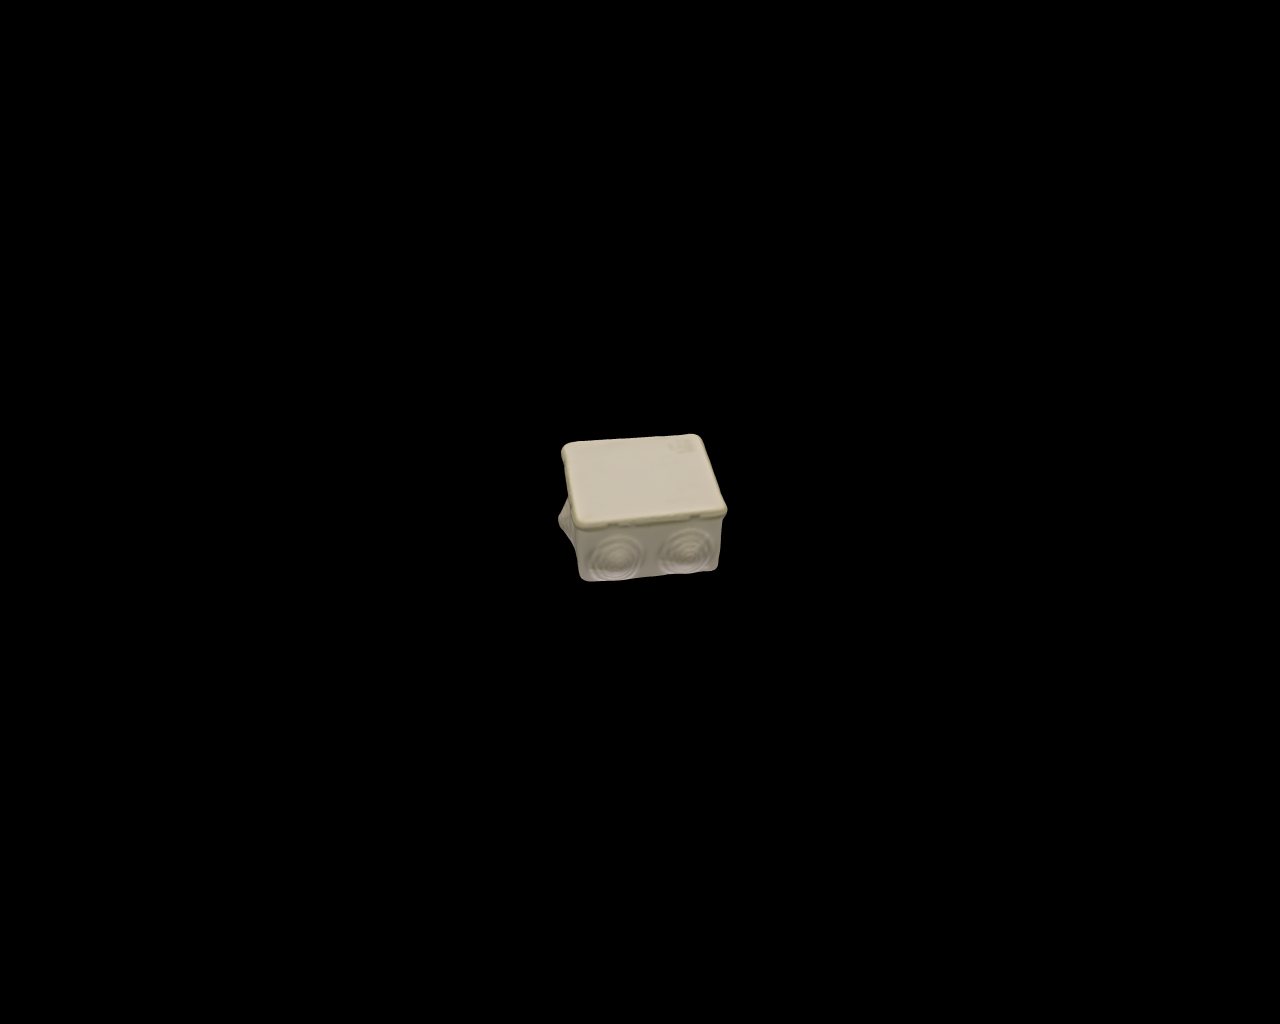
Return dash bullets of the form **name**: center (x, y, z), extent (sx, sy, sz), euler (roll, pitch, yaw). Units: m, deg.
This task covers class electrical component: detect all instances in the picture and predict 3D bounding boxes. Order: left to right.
- **electrical component**: center (0.001, -0.003, 0.650), extent (0.100, 0.048, 0.100), euler (-5, 36, -7)
